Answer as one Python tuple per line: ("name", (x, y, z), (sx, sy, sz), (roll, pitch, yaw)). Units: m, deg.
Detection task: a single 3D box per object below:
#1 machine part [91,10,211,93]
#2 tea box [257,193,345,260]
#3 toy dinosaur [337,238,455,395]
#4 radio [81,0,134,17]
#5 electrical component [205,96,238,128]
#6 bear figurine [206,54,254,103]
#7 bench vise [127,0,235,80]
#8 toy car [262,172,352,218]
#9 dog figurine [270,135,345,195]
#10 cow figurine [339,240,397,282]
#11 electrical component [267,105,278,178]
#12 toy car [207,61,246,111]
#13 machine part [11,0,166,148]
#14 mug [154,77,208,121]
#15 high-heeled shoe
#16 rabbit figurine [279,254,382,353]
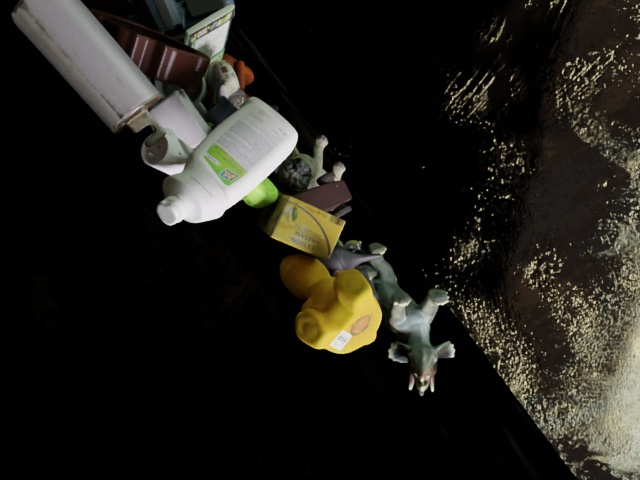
("machine part", (-0.257, -0.279, 0.795), (0.179, 0.056, 0.179), (23, 17, -8))
("tea box", (-0.035, -0.025, 0.848), (0.098, 0.068, 0.170), (24, 0, -13))
("toy dinosaur", (0.146, 0.141, 1.130), (0.405, 0.131, 0.192), (48, -34, 45))
("radio", (-0.406, -0.463, 0.872), (0.230, 0.073, 0.131), (57, 12, 24))
("electrical component", (-0.146, -0.191, 0.870), (0.075, 0.048, 0.119), (43, 1, -13))
("bear figurine", (-0.183, -0.304, 1.160), (0.196, 0.120, 0.132), (59, 9, 19))
("bench vise", (-0.274, -0.386, 1.001), (0.128, 0.224, 0.241), (55, -19, -13))
("toy car", (-0.024, -0.064, 1.000), (0.202, 0.053, 0.089), (-25, 84, -38))
("dog figurine", (-0.029, -0.110, 1.123), (0.172, 0.121, 0.191), (54, 31, -22))
("cow figurine", (0.098, 0.054, 1.243), (0.167, 0.098, 0.068), (54, 18, 1))
("electrical component", (-0.116, -0.191, 1.019), (0.058, 0.114, 0.134), (9, 46, -12))
("toy car", (-0.177, -0.244, 0.994), (0.073, 0.056, 0.201), (64, -21, 18))
("machine part", (-0.275, -0.216, 0.643), (0.243, 0.079, 0.079), (49, 12, -12))
("mug", (-0.228, -0.256, 0.941), (0.109, 0.081, 0.107), (45, 2, -8))
("high-heeled shoe", (0.028, 0.082, 0.982), (0.248, 0.145, 0.086), (101, -23, -57))
("rabbit figurine", (0.013, 0.080, 0.816), (0.173, 0.122, 0.162), (38, 7, 33))
